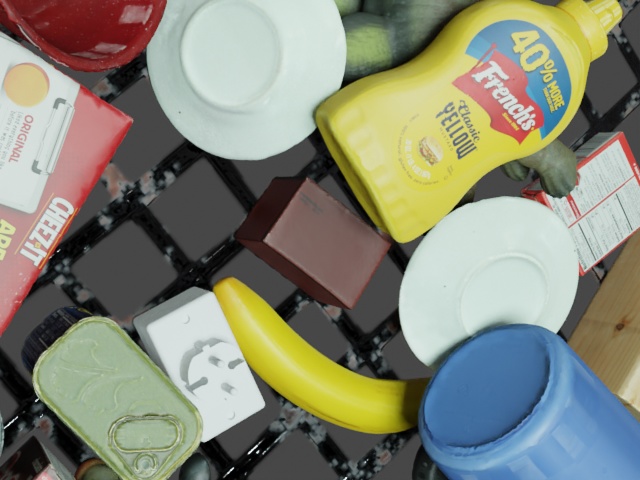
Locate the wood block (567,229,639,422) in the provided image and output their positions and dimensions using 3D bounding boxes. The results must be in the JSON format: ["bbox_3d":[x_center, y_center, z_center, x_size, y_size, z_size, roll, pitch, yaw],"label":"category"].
[{"bbox_3d":[0.273,0.045,0.797,0.090,0.091,0.206,38,79,-21],"label":"wood block"}]

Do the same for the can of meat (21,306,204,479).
[{"bbox_3d":[-0.125,0.088,0.625,0.057,0.084,0.102,-45,108,-14],"label":"can of meat"}]

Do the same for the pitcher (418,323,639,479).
[{"bbox_3d":[0.165,0.174,0.691,0.145,0.149,0.242,-34,120,15],"label":"pitcher"}]

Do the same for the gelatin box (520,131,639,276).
[{"bbox_3d":[0.200,-0.027,0.793,0.089,0.030,0.073,-36,108,-18],"label":"gelatin box"}]

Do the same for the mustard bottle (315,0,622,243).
[{"bbox_3d":[0.098,-0.088,0.634,0.191,0.058,0.096,-34,112,-6],"label":"mustard bottle"}]

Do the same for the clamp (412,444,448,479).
[{"bbox_3d":[0.114,0.201,0.766,0.164,0.036,0.210,10,93,-25],"label":"clamp"}]

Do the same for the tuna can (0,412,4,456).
[{"bbox_3d":[-0.227,0.110,0.610,0.086,0.034,0.086,-2,94,-24],"label":"tuna can"}]

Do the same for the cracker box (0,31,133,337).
[{"bbox_3d":[-0.238,-0.055,0.575,0.213,0.072,0.164,34,81,-23],"label":"cracker box"}]

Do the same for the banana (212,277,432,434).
[{"bbox_3d":[0.009,0.087,0.715,0.197,0.037,0.069,22,63,-25],"label":"banana"}]

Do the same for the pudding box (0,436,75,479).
[{"bbox_3d":[-0.176,0.159,0.593,0.090,0.114,0.039,-46,105,-15],"label":"pudding box"}]

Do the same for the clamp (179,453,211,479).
[{"bbox_3d":[-0.051,0.232,0.690,0.120,0.039,0.171,16,81,-20],"label":"clamp"}]

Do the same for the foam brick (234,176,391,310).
[{"bbox_3d":[-0.005,0.001,0.693,0.078,0.051,0.053,39,76,-21],"label":"foam brick"}]

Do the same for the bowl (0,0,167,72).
[{"bbox_3d":[-0.151,-0.172,0.591,0.161,0.055,0.162,1,89,-61],"label":"bowl"}]
